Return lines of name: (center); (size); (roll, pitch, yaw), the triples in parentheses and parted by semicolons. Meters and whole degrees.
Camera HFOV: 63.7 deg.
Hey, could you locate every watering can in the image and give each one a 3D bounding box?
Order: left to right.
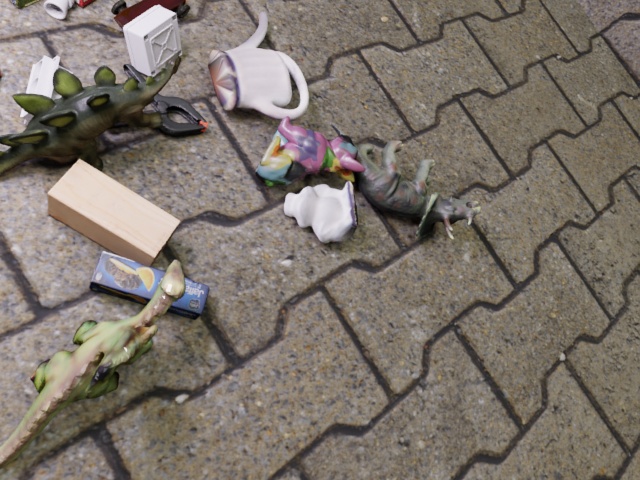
watering can: (-0.158, -0.413, 1.214); (0.225, 0.102, 0.353); (-11, 64, -29)

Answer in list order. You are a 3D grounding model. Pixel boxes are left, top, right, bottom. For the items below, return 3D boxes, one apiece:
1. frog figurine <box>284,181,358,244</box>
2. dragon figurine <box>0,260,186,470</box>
frog figurine: (0.003, -0.058, 1.151); (0.159, 0.122, 0.139); (-8, 79, 8)
dragon figurine: (-0.343, 0.191, 0.772); (0.121, 0.239, 0.418); (43, 55, -11)
